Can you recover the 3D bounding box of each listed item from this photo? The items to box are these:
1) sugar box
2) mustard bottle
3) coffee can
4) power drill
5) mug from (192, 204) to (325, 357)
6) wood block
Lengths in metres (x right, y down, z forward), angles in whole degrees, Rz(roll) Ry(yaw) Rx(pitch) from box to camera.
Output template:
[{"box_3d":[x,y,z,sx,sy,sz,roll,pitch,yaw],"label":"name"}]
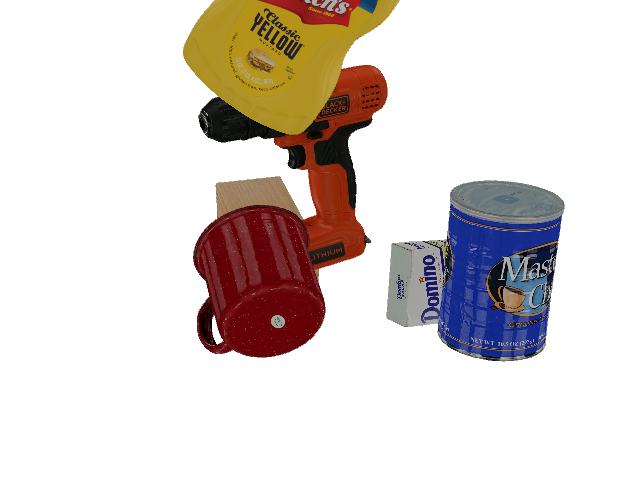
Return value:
[{"box_3d":[0.163,0.046,1.247,0.175,0.093,0.048,-6,15,-32],"label":"sugar box"},{"box_3d":[-0.002,-0.156,0.636,0.096,0.192,0.058,36,39,-4],"label":"mustard bottle"},{"box_3d":[0.165,0.026,0.988,0.103,0.140,0.103,2,21,-1],"label":"coffee can"},{"box_3d":[-0.022,-0.062,0.983,0.184,0.188,0.057,-15,32,-25],"label":"power drill"},{"box_3d":[-0.053,0.041,0.813,0.117,0.081,0.093,-41,-47,20],"label":"mug"},{"box_3d":[-0.070,0.004,1.346,0.090,0.090,0.206,-6,28,-13],"label":"wood block"}]
